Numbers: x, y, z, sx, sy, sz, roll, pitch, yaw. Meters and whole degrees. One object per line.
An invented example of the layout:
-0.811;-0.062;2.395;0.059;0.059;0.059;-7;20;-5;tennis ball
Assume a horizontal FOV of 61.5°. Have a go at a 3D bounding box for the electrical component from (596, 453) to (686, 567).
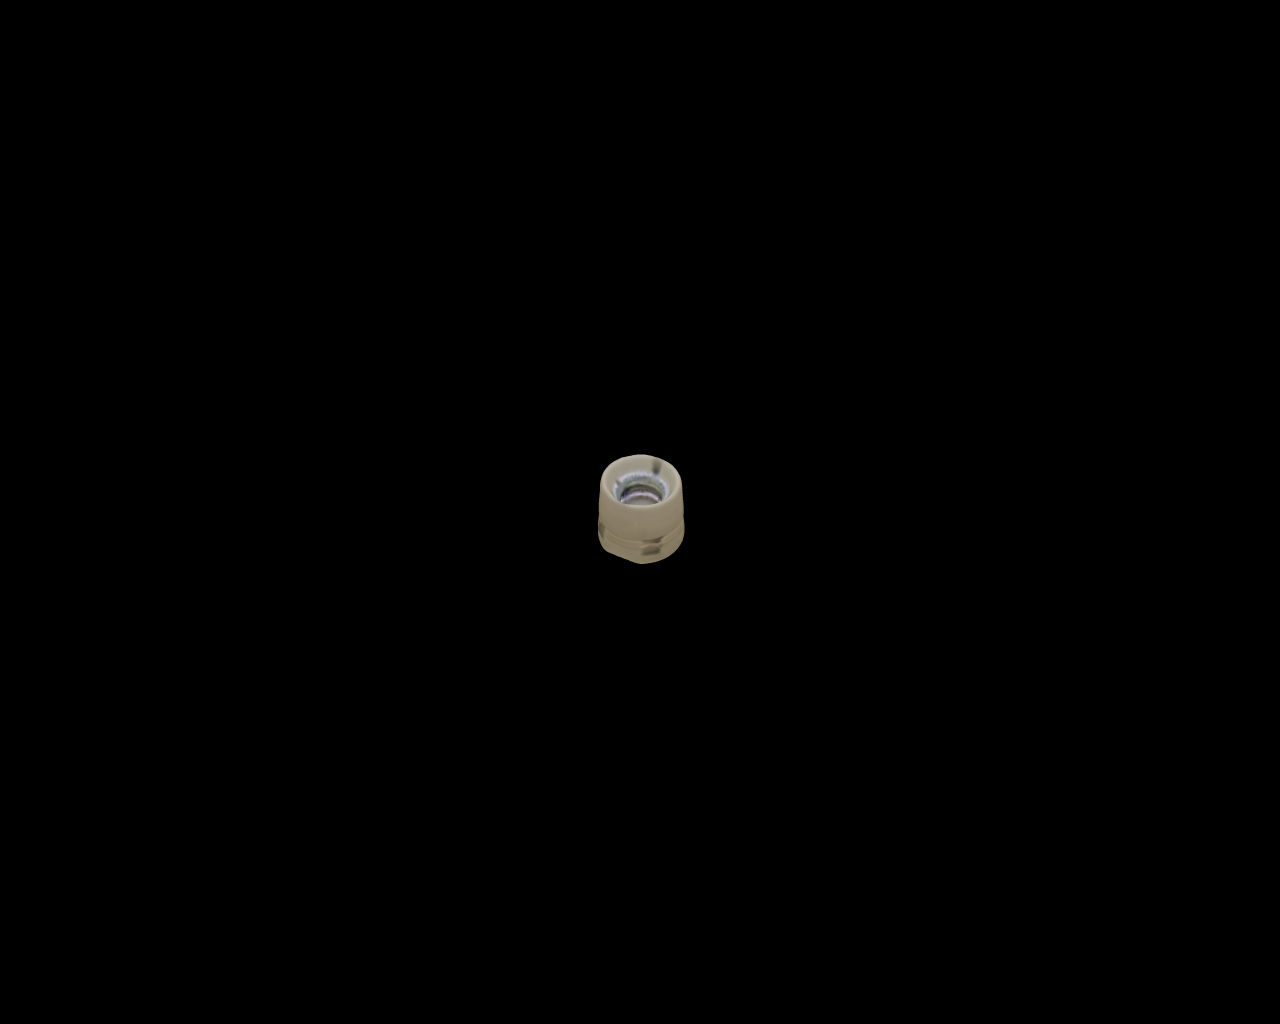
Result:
0.001;-0.003;0.650;0.055;0.055;0.047;0;-45;0;electrical component
